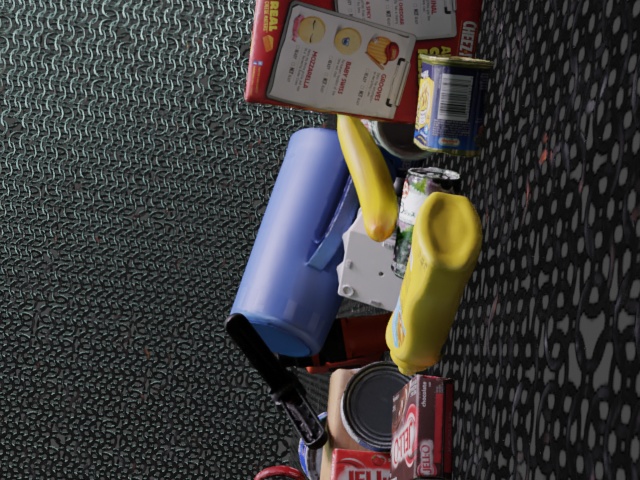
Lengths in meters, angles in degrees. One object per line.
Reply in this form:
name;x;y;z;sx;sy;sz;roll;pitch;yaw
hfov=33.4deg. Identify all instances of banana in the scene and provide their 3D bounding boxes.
banana;0.046;-0.062;1.081;0.037;0.069;0.198;-37;47;23

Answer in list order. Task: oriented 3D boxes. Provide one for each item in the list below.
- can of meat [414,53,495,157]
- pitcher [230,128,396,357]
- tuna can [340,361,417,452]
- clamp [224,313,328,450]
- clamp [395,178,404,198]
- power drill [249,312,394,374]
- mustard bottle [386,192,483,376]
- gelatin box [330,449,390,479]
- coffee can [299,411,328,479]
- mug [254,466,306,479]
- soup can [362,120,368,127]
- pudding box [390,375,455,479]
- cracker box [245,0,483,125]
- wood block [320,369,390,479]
can of meat;0.118;-0.123;0.962;0.102;0.057;0.084;-99;14;-78
pitcher;-0.008;0.001;1.198;0.149;0.145;0.242;55;-130;-54
tuna can;0.063;0.164;1.048;0.034;0.086;0.086;100;175;-71
clamp;-0.043;0.156;1.164;0.164;0.036;0.210;55;176;9
clamp;0.094;-0.129;1.402;0.120;0.039;0.171;161;120;-65
power drill;0.010;0.132;1.311;0.187;0.184;0.057;72;-170;-81
mustard bottle;0.096;0.056;0.952;0.096;0.058;0.192;-84;3;-46
gelatin box;0.053;0.242;1.026;0.030;0.089;0.073;106;170;-73
coffee can;0.029;0.253;1.259;0.140;0.102;0.103;121;155;-81
mug;-0.046;0.284;1.106;0.093;0.081;0.117;-87;4;-63
soup can;0.075;-0.122;1.505;0.102;0.068;0.068;-88;6;-51
pudding box;0.091;0.176;0.960;0.113;0.039;0.090;107;169;-71
cracker box;0.042;-0.201;1.039;0.072;0.213;0.164;-102;20;-83
wood block;0.048;0.243;1.099;0.090;0.091;0.206;113;164;-77
